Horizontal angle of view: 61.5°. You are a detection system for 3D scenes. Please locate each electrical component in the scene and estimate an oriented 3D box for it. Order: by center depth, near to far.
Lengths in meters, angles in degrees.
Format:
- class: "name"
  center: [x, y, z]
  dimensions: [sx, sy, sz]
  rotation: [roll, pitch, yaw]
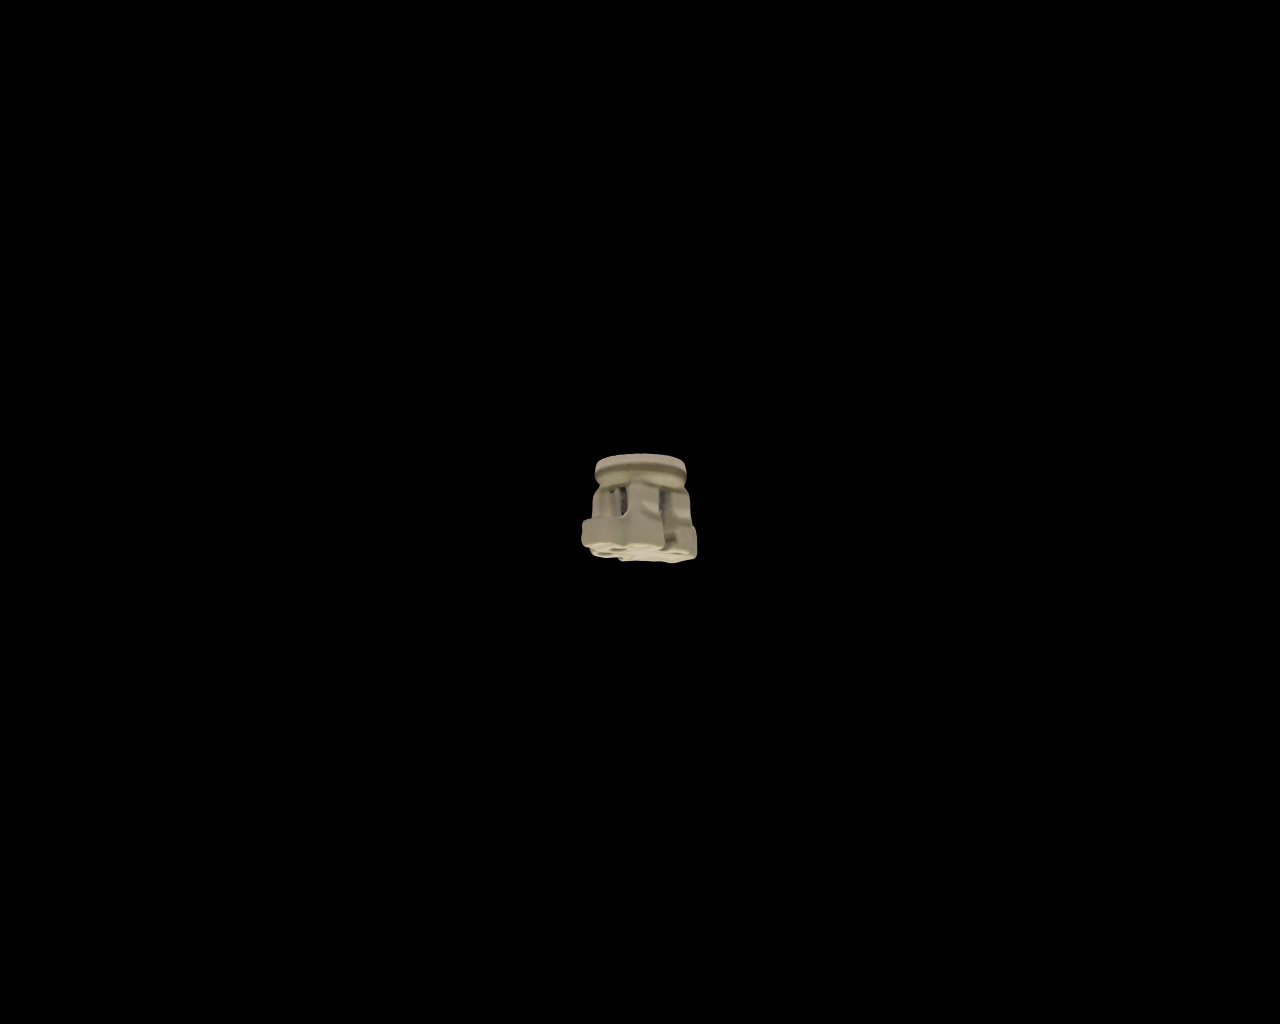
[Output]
- class: "electrical component"
  center: [0.001, -0.003, 0.650]
  dimensions: [0.078, 0.057, 0.058]
  rotation: [11, -16, -42]
